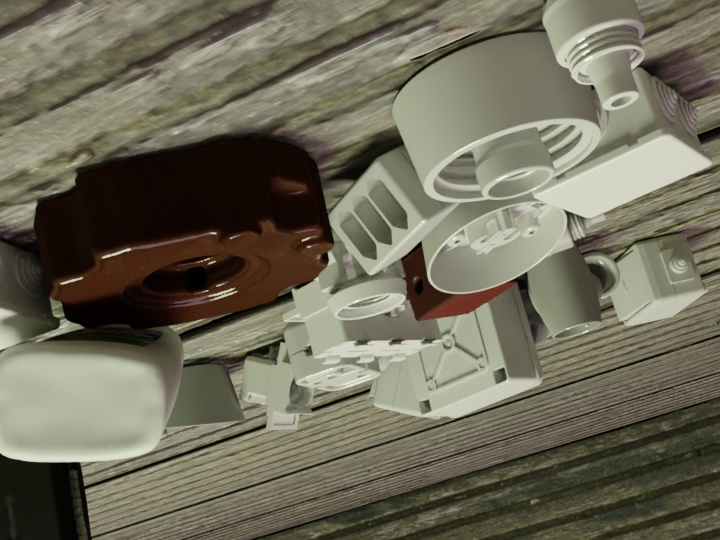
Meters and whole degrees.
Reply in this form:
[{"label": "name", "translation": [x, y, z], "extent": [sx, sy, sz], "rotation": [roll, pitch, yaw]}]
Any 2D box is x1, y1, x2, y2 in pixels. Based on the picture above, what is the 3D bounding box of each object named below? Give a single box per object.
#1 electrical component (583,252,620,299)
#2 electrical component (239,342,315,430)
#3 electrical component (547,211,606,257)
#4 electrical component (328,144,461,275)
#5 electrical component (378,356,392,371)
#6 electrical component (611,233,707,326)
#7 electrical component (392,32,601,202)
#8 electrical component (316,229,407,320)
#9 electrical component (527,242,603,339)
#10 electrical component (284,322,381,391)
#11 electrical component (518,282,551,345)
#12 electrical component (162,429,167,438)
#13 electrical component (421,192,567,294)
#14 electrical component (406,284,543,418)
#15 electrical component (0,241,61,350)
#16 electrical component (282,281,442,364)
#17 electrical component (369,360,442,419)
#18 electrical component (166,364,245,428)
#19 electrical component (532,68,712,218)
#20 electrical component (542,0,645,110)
[{"label": "electrical component", "translation": [0.214, 0.012, 1.009], "extent": [0.044, 0.044, 0.065], "rotation": [-13, 168, -6]}, {"label": "electrical component", "translation": [-0.076, 0.107, 1.007], "extent": [0.064, 0.081, 0.042], "rotation": [8, 178, 35]}, {"label": "electrical component", "translation": [0.158, -0.033, 0.825], "extent": [0.061, 0.035, 0.035], "rotation": [-20, 163, 9]}, {"label": "electrical component", "translation": [0.031, -0.044, 0.655], "extent": [0.077, 0.047, 0.066], "rotation": [-31, 171, -43]}, {"label": "electrical component", "translation": [0.003, 0.076, 1.023], "extent": [0.045, 0.045, 0.055], "rotation": [-21, 163, 17]}, {"label": "electrical component", "translation": [0.278, 0.008, 1.016], "extent": [0.061, 0.061, 0.096], "rotation": [-11, 163, -11]}, {"label": "electrical component", "translation": [0.077, -0.073, 0.580], "extent": [0.108, 0.060, 0.108], "rotation": [-14, 163, -4]}, {"label": "electrical component", "translation": [0.000, 0.000, 0.756], "extent": [0.078, 0.057, 0.058], "rotation": [-23, 162, 23]}, {"label": "electrical component", "translation": [0.186, 0.018, 0.939], "extent": [0.044, 0.077, 0.079], "rotation": [-27, 160, 34]}, {"label": "electrical component", "translation": [-0.025, 0.068, 0.949], "extent": [0.054, 0.059, 0.095], "rotation": [-21, 163, 17]}, {"label": "electrical component", "translation": [0.151, 0.042, 1.007], "extent": [0.078, 0.058, 0.057], "rotation": [24, -155, 40]}, {"label": "electrical component", "translation": [-0.241, 0.152, 1.051], "extent": [0.077, 0.047, 0.066], "rotation": [-27, 160, 34]}, {"label": "electrical component", "translation": [0.086, -0.031, 0.718], "extent": [0.099, 0.064, 0.099], "rotation": [-14, 163, -4]}, {"label": "electrical component", "translation": [0.097, 0.066, 0.966], "extent": [0.056, 0.108, 0.109], "rotation": [7, 153, -45]}, {"label": "electrical component", "translation": [-0.237, 0.017, 0.619], "extent": [0.100, 0.048, 0.100], "rotation": [-19, 163, 13]}, {"label": "electrical component", "translation": [0.010, 0.039, 0.877], "extent": [0.079, 0.063, 0.121], "rotation": [-28, 159, 39]}, {"label": "electrical component", "translation": [0.053, 0.096, 1.073], "extent": [0.061, 0.096, 0.062], "rotation": [8, 173, 24]}, {"label": "electrical component", "translation": [-0.162, 0.127, 1.011], "extent": [0.099, 0.064, 0.099], "rotation": [-14, 163, -4]}, {"label": "electrical component", "translation": [0.155, -0.076, 0.660], "extent": [0.100, 0.048, 0.100], "rotation": [-25, 161, 29]}, {"label": "electrical component", "translation": [0.113, -0.106, 0.504], "extent": [0.043, 0.062, 0.043], "rotation": [-14, 163, -4]}]
